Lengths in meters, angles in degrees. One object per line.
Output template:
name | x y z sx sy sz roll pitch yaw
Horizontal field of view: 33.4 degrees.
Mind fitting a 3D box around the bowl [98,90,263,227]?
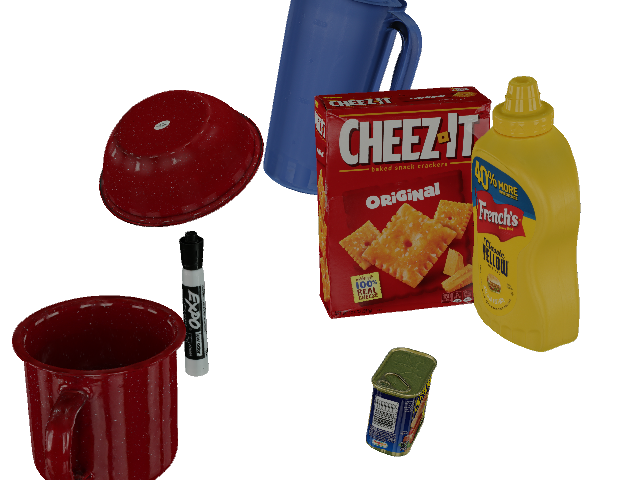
bowl | -0.137 -0.088 0.981 0.162 0.162 0.055 0 -41 18

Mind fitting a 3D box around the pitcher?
pitcher | 0.017 -0.177 1.241 0.145 0.243 0.149 9 23 -12

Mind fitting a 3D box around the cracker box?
cracker box | 0.081 -0.037 1.054 0.164 0.214 0.072 -5 21 -9

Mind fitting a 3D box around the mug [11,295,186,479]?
mug | -0.122 0.091 0.583 0.093 0.081 0.117 4 22 5

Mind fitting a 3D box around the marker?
marker | -0.100 0.050 0.841 0.020 0.121 0.020 0 22 0

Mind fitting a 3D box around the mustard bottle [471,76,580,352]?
mustard bottle | 0.144 -0.023 0.754 0.058 0.192 0.096 -16 29 -18

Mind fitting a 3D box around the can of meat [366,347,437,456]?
can of meat | 0.090 0.183 1.209 0.057 0.084 0.102 14 24 16
